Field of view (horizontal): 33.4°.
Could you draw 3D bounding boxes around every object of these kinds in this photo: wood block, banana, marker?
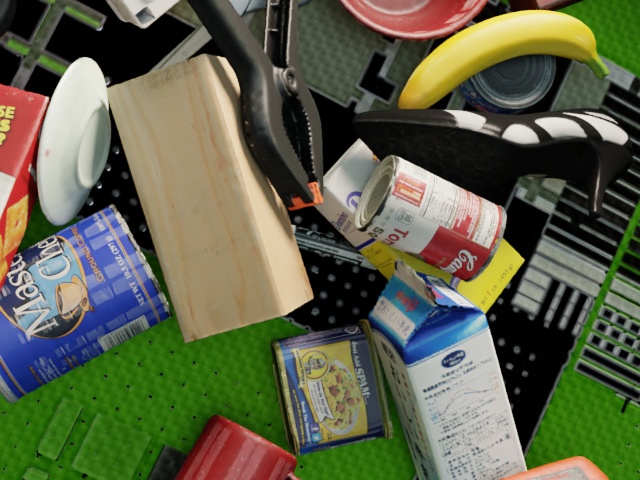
[{"bbox_3d":[-0.086,-0.034,0.852,0.090,0.090,0.206,-17,91,14],"label":"wood block"},{"bbox_3d":[0.156,-0.157,0.908,0.197,0.037,0.069,-12,91,-11],"label":"banana"},{"bbox_3d":[-0.006,0.001,0.914,0.121,0.020,0.020,16,84,-10],"label":"marker"}]

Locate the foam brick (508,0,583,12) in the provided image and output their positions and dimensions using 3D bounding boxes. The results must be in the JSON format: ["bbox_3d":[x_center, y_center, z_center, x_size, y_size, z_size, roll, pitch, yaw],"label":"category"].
[{"bbox_3d":[0.209,-0.233,0.950,0.078,0.053,0.051,-22,92,-13],"label":"foam brick"}]

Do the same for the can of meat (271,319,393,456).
[{"bbox_3d":[0.008,0.124,0.893,0.084,0.057,0.102,-11,89,-9],"label":"can of meat"}]

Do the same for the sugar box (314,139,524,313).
[{"bbox_3d":[0.082,-0.010,0.909,0.176,0.048,0.093,45,63,-9],"label":"sugar box"}]

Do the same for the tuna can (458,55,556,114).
[{"bbox_3d":[0.164,-0.154,0.947,0.086,0.034,0.086,1,87,-11],"label":"tuna can"}]

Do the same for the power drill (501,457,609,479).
[{"bbox_3d":[0.161,0.269,0.868,0.184,0.057,0.188,-12,130,-21],"label":"power drill"}]

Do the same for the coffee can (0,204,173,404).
[{"bbox_3d":[-0.201,0.049,0.832,0.140,0.103,0.103,-28,93,-11],"label":"coffee can"}]

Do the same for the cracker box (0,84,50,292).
[{"bbox_3d":[-0.300,-0.017,0.761,0.164,0.072,0.213,15,66,0],"label":"cracker box"}]

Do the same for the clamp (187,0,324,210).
[{"bbox_3d":[-0.035,-0.130,0.856,0.036,0.164,0.210,-12,105,29],"label":"clamp"}]

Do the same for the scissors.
[{"bbox_3d":[-0.085,-0.211,0.911,0.201,0.016,0.096,-27,91,-11],"label":"scissors"}]

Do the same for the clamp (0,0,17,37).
[{"bbox_3d":[-0.290,-0.163,0.856,0.120,0.039,0.171,37,82,-8],"label":"clamp"}]

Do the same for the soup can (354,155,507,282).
[{"bbox_3d":[0.087,-0.017,0.850,0.102,0.069,0.068,25,83,-14],"label":"soup can"}]

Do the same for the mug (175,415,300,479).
[{"bbox_3d":[-0.061,0.198,0.854,0.117,0.093,0.081,24,77,22],"label":"mug"}]

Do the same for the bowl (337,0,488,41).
[{"bbox_3d":[0.071,-0.246,0.922,0.162,0.055,0.162,1,87,-11],"label":"bowl"}]
